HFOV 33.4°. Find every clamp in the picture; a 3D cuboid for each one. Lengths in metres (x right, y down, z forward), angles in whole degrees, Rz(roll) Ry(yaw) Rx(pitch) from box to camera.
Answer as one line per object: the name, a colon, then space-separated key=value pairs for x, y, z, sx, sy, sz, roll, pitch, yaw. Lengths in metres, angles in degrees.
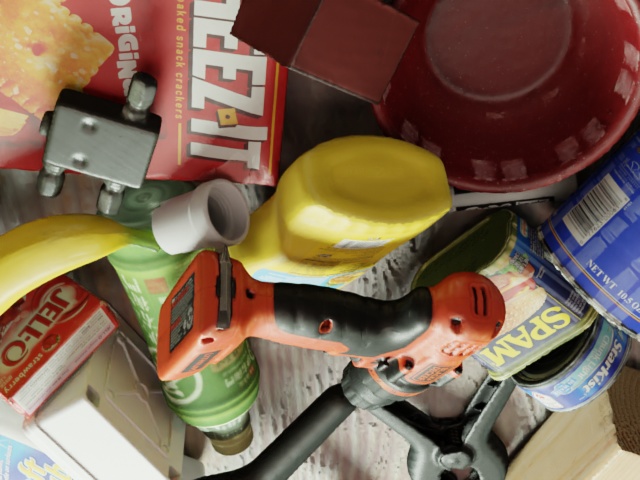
clamp: x=-0.053 y=0.190 z=0.795 sx=0.209 sy=0.036 sz=0.164 roll=-18 pitch=134 yaw=-20
clamp: x=0.110 y=0.151 z=0.817 sx=0.120 sy=0.039 sz=0.171 roll=-13 pitch=130 yaw=20

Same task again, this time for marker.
marker: x=0.107 y=-0.029 z=0.702 sx=0.121 sy=0.020 sz=0.020 roll=-6 pitch=125 yaw=5

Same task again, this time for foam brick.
foam brick: x=0.003 y=-0.111 z=0.555 sx=0.078 sy=0.053 sz=0.051 roll=13 pitch=109 yaw=-49

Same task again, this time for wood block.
wood block: x=0.200 y=0.198 z=0.812 sx=0.090 sy=0.090 sz=0.206 roll=20 pitch=128 yaw=-13

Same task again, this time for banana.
banana: x=-0.191 y=0.036 z=0.647 sx=0.198 sy=0.037 sz=0.069 roll=-32 pitch=117 yaw=17

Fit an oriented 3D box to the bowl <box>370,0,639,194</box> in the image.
bowl: x=0.107 y=-0.108 z=0.624 sx=0.162 sy=0.055 sz=0.162 roll=0 pitch=126 yaw=0

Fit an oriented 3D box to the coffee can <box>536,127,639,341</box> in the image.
coffee can: x=0.217 y=-0.021 z=0.648 sx=0.102 sy=0.103 sz=0.140 roll=33 pitch=113 yaw=-21

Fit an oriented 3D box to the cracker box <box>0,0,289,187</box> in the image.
cracker box: x=-0.123 y=-0.118 z=0.608 sx=0.213 sy=0.072 sz=0.164 roll=4 pitch=126 yaw=-3

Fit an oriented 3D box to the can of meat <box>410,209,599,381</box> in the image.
can of meat: x=0.123 y=0.036 z=0.721 sx=0.084 sy=0.057 sz=0.102 roll=36 pitch=127 yaw=-20

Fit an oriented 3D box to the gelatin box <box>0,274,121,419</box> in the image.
gelatin box: x=-0.190 y=0.064 z=0.713 sx=0.089 sy=0.073 sz=0.030 roll=-48 pitch=141 yaw=-18

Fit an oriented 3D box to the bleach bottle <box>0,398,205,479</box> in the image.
bleach bottle: x=-0.221 y=0.172 z=0.822 sx=0.250 sy=0.068 sz=0.103 roll=25 pitch=118 yaw=-14

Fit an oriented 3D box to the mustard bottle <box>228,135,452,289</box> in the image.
mustard bottle: x=-0.004 y=0.000 z=0.671 sx=0.096 sy=0.058 sz=0.192 roll=-2 pitch=159 yaw=-27

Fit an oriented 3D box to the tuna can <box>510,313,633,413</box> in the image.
tuna can: x=0.170 y=0.073 z=0.734 sx=0.033 sy=0.086 sz=0.086 roll=36 pitch=118 yaw=-21

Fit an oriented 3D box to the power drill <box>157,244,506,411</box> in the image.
power drill: x=-0.003 y=0.062 z=0.667 sx=0.187 sy=0.057 sz=0.185 roll=6 pitch=153 yaw=-20
